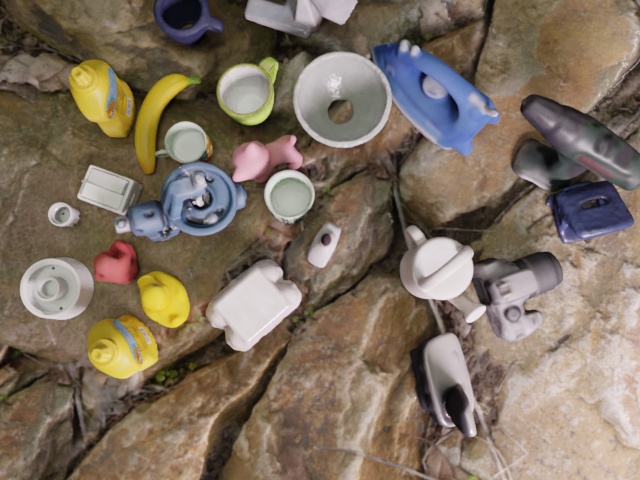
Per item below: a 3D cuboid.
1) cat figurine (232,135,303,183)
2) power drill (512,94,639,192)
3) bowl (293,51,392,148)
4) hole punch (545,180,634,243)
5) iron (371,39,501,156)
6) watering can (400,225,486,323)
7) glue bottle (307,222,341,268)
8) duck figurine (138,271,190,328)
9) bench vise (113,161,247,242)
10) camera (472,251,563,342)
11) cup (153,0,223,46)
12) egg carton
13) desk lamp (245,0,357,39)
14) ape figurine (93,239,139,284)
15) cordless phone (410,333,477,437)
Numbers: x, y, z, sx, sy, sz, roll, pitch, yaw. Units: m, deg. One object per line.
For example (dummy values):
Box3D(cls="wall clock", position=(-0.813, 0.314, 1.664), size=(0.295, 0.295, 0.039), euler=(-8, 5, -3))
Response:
Box3D(cls="cat figurine", position=(-0.094, -0.142, 0.960), size=(0.128, 0.117, 0.067), euler=(-26, 87, -3))
Box3D(cls="power drill", position=(0.397, -0.145, 0.932), size=(0.229, 0.208, 0.076), euler=(26, 85, 0))
Box3D(cls="bowl", position=(0.037, -0.234, 0.993), size=(0.167, 0.074, 0.167), euler=(0, 86, -2))
Box3D(cls="hole punch", position=(0.462, -0.052, 0.985), size=(0.108, 0.091, 0.101), euler=(-15, 86, -3))
Box3D(cls="iron", position=(0.191, -0.266, 0.968), size=(0.258, 0.141, 0.119), euler=(41, 86, 2))
Box3D(cls="watering can", position=(0.199, 0.050, 0.917), size=(0.173, 0.194, 0.101), euler=(32, 85, 1))
Box3D(cls="glue bottle", position=(0.008, 0.003, 0.925), size=(0.037, 0.173, 0.078), euler=(25, 85, 1))
Box3D(cls="duck figurine", position=(-0.265, 0.099, 0.952), size=(0.077, 0.086, 0.104), euler=(-35, 87, -4))
Box3D(cls="bench vise", position=(-0.221, -0.047, 0.897), size=(0.207, 0.219, 0.121), euler=(-36, 87, -4))
Box3D(cls="camera", position=(0.344, 0.085, 0.966), size=(0.137, 0.100, 0.143), euler=(-21, 86, -3))
Box3D(cls="cup", position=(-0.217, -0.372, 0.985), size=(0.117, 0.095, 0.092), euler=(19, 85, 0))
Box3D(cls="egg carton", position=(-0.112, 0.108, 0.965), size=(0.150, 0.069, 0.107), euler=(-42, 88, -4))
Box3D(cls="desk lamp", position=(-0.026, -0.418, 0.936), size=(0.203, 0.213, 0.118), euler=(16, 85, 0))
Box3D(cls="ape figurine", position=(-0.345, 0.040, 0.951), size=(0.078, 0.092, 0.076), euler=(-38, 87, -4))
Box3D(cls="cordless phone", position=(0.211, 0.228, 0.908), size=(0.094, 0.185, 0.148), euler=(-16, 86, -3))
